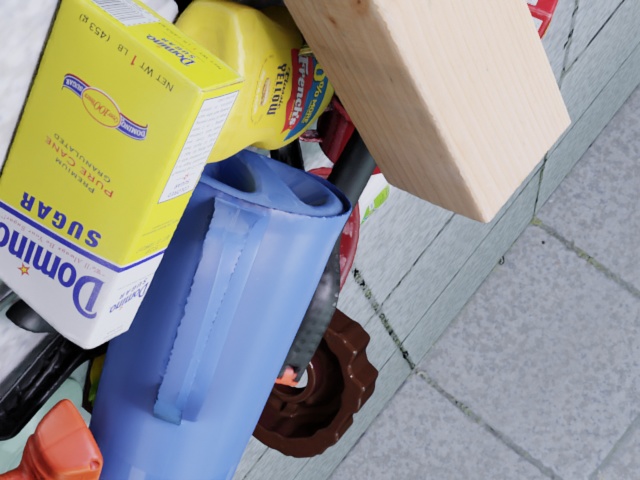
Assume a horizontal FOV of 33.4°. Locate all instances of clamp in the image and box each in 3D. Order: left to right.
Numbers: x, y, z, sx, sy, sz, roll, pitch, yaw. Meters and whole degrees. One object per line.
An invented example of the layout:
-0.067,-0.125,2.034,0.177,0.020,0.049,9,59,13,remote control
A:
-0.171,0.069,0.750,0.120,0.039,0.171,-58,165,28,clamp
-0.005,0.001,0.782,0.165,0.036,0.210,-15,-115,60,clamp

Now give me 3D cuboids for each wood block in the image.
0.055,-0.117,0.596,0.090,0.090,0.206,-48,134,-15,wood block

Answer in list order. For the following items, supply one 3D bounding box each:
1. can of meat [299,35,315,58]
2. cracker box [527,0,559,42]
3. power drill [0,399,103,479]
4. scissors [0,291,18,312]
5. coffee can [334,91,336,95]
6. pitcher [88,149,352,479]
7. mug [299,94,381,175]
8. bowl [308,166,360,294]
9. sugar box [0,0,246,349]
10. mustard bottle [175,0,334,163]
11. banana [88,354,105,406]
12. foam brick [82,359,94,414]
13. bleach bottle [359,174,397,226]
0.023,-0.162,0.688,0.102,0.058,0.084,-17,102,-66,can of meat
0.178,-0.221,0.976,0.164,0.072,0.213,109,7,-54,cracker box
-0.233,0.169,0.668,0.187,0.057,0.185,-23,163,-27,power drill
-0.245,0.082,0.600,0.201,0.016,0.096,-49,166,-12,scissors
0.082,-0.157,0.789,0.102,0.103,0.140,30,80,-75,coffee can
-0.080,0.062,0.720,0.148,0.145,0.243,2,114,-45,pitcher
0.031,-0.104,0.889,0.117,0.093,0.082,-13,156,-18,mug
-0.033,0.007,0.934,0.161,0.055,0.162,-33,134,-43,bowl
-0.116,-0.035,0.561,0.048,0.093,0.176,-27,151,-57,sugar box
-0.035,-0.106,0.704,0.191,0.058,0.096,-22,128,-65,mustard bottle
-0.118,0.051,0.837,0.197,0.037,0.070,-53,-152,-17,banana
-0.157,0.119,0.885,0.051,0.053,0.078,-40,161,-41,foam brick
0.054,-0.071,1.069,0.250,0.068,0.102,-48,165,-8,bleach bottle
